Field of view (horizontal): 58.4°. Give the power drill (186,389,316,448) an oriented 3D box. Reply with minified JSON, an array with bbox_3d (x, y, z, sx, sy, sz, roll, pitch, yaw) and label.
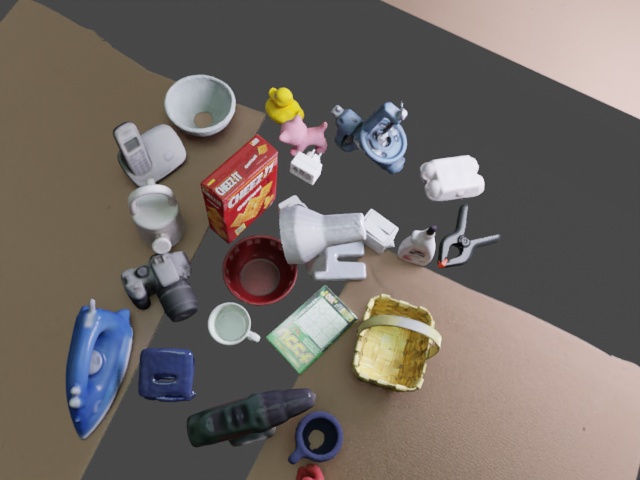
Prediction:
[{"bbox_3d":[-0.126,0.330,1.063,0.230,0.208,0.075,-13,69,-12],"label":"power drill"}]

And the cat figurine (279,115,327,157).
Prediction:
[{"bbox_3d":[-0.042,-0.256,1.369,0.128,0.118,0.067,-12,69,-11],"label":"cat figurine"}]

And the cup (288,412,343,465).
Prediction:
[{"bbox_3d":[-0.015,0.394,1.111,0.118,0.095,0.091,-37,76,-19],"label":"cup"}]

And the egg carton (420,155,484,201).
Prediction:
[{"bbox_3d":[0.321,-0.147,1.393,0.150,0.069,0.107,-10,69,-11],"label":"egg carton"}]

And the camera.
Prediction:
[{"bbox_3d":[-0.324,0.104,1.194,0.143,0.101,0.136,-25,72,-16],"label":"camera"}]

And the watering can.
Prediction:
[{"bbox_3d":[-0.343,-0.054,1.207,0.101,0.194,0.172,-34,75,-18],"label":"watering can"}]

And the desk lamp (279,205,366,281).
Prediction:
[{"bbox_3d":[0.011,0.004,1.214,0.203,0.213,0.118,-1,67,-7],"label":"desk lamp"}]

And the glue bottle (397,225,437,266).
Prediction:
[{"bbox_3d":[0.225,0.006,1.261,0.078,0.173,0.037,13,66,-1],"label":"glue bottle"}]

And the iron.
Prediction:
[{"bbox_3d":[-0.443,0.243,1.099,0.118,0.141,0.258,5,67,-5],"label":"iron"}]

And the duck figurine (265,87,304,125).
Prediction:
[{"bbox_3d":[-0.086,-0.337,1.415,0.104,0.086,0.077,33,68,8],"label":"duck figurine"}]

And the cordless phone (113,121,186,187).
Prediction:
[{"bbox_3d":[-0.382,-0.214,1.274,0.094,0.185,0.148,43,69,12],"label":"cordless phone"}]

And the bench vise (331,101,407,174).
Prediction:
[{"bbox_3d":[0.116,-0.255,1.332,0.207,0.220,0.121,18,66,1],"label":"bench vise"}]

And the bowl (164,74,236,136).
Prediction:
[{"bbox_3d":[-0.288,-0.312,1.387,0.167,0.075,0.167,3,67,-6],"label":"bowl"}]

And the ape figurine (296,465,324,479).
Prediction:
[{"bbox_3d":[-0.019,0.469,1.081,0.078,0.092,0.076,-41,77,-20],"label":"ape figurine"}]

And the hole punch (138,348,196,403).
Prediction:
[{"bbox_3d":[-0.300,0.268,1.133,0.108,0.091,0.101,2,67,-6],"label":"hole punch"}]
